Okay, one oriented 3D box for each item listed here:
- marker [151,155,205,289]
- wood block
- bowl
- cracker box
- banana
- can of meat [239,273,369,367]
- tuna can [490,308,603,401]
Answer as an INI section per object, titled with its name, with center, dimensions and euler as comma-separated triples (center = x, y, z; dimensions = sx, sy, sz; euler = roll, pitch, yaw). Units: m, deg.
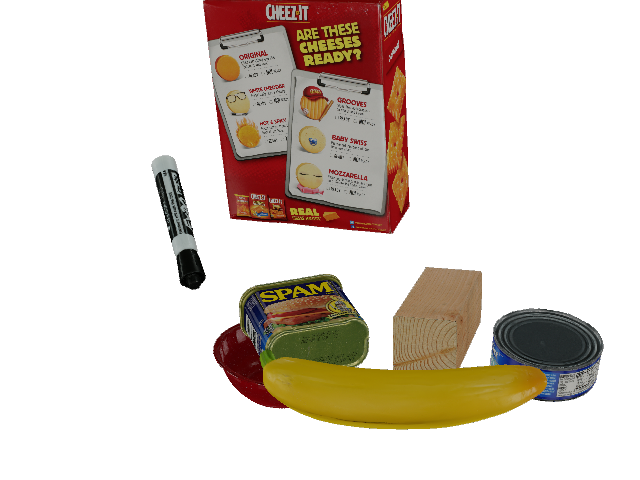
[marker]
center = -0.105, -0.014, 0.789
dimensions = 0.020, 0.121, 0.020
euler = -13, -37, -10
[wood block]
center = 0.174, 0.116, 1.557
dimensions = 0.091, 0.090, 0.205
euler = 5, 19, 17
[bowl]
center = -0.048, 0.154, 1.284
dimensions = 0.162, 0.055, 0.162
euler = 2, 25, -1
[cracker box]
center = -0.008, -0.120, 0.965
dimensions = 0.164, 0.214, 0.072
euler = 6, 29, 20
[banana]
center = 0.043, 0.093, 0.688
dimensions = 0.198, 0.037, 0.069
euler = 4, 32, 17
[can of meat]
center = -0.015, 0.079, 0.974
dimensions = 0.102, 0.057, 0.084
euler = -9, 28, -16
[tuna can]
center = 0.179, 0.090, 0.848
dimensions = 0.086, 0.034, 0.086
euler = 1, 28, -1
